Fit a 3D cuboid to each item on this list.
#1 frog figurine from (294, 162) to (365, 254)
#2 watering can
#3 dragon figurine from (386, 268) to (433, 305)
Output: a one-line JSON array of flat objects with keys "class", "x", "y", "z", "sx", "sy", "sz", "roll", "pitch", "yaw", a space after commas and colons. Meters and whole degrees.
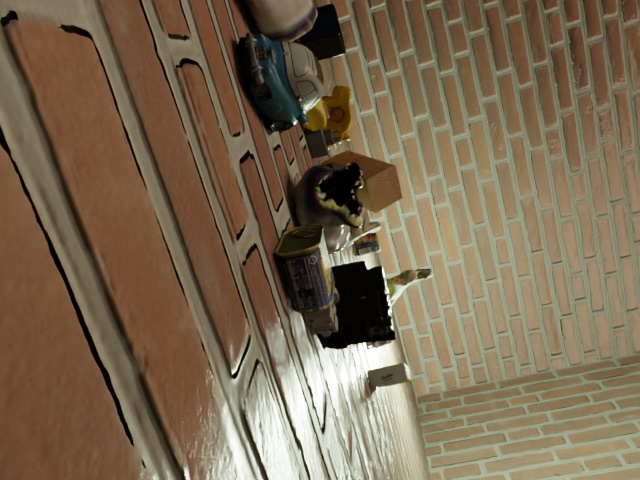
[{"class": "frog figurine", "x": 0.003, "y": -0.043, "z": 0.854, "sx": 0.156, "sy": 0.123, "sz": 0.139, "roll": -50, "pitch": -126, "yaw": 54}, {"class": "watering can", "x": -0.086, "y": -0.401, "z": 0.790, "sx": 0.356, "sy": 0.104, "sz": 0.219, "roll": -77, "pitch": 155, "yaw": -45}, {"class": "dragon figurine", "x": 0.283, "y": 0.165, "z": 1.801, "sx": 0.407, "sy": 0.242, "sz": 0.123, "roll": 37, "pitch": 35, "yaw": -74}]
